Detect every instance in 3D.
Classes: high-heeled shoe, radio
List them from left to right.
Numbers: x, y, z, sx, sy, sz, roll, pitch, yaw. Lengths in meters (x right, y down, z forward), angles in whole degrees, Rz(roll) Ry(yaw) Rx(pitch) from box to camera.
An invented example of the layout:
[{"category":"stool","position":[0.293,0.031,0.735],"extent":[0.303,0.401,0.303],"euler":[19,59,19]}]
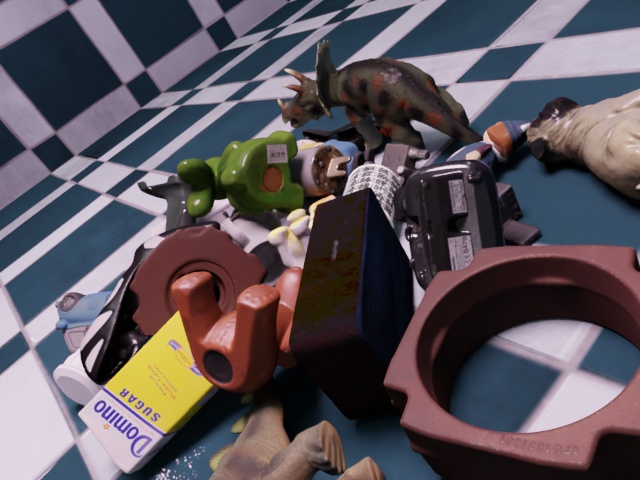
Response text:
[{"category":"high-heeled shoe","position":[-0.224,0.079,0.722],"extent":[0.249,0.086,0.145],"euler":[-41,34,8]},{"category":"radio","position":[0.043,0.059,0.561],"extent":[0.073,0.131,0.230],"euler":[-19,32,22]}]

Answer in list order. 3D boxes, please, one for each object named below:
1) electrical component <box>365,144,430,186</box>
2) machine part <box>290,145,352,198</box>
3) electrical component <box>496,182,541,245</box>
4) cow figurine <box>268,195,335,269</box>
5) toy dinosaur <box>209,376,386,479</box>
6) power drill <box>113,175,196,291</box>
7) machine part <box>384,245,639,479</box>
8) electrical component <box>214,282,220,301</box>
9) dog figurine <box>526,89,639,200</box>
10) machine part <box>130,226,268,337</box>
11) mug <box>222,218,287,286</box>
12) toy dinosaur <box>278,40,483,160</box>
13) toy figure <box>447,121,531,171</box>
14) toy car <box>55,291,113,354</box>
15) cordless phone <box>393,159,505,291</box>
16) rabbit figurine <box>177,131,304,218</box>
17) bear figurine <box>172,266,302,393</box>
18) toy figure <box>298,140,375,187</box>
[{"category":"electrical component","position":[0.113,-0.108,0.814],"extent":[0.102,0.045,0.078],"euler":[30,109,52]},{"category":"machine part","position":[-0.039,-0.104,0.864],"extent":[0.243,0.079,0.079],"euler":[0,42,48]},{"category":"electrical component","position":[0.198,-0.029,0.635],"extent":[0.075,0.047,0.119],"euler":[-38,29,-9]},{"category":"cow figurine","position":[0.000,-0.003,0.752],"extent":[0.068,0.098,0.167],"euler":[-22,11,28]},{"category":"toy dinosaur","position":[-0.050,0.227,0.430],"extent":[0.199,0.105,0.472],"euler":[-29,19,14]},{"category":"power drill","position":[-0.261,0.002,0.897],"extent":[0.232,0.086,0.207],"euler":[-10,71,20]},{"category":"machine part","position":[0.171,0.100,0.430],"extent":[0.202,0.087,0.201],"euler":[-1,42,40]},{"category":"electrical component","position":[-0.171,0.100,0.775],"extent":[0.134,0.058,0.115],"euler":[-38,28,-12]},{"category":"dog figurine","position":[0.312,-0.097,0.602],"extent":[0.172,0.121,0.191],"euler":[-48,19,-31]},{"category":"machine part","position":[-0.150,0.069,0.685],"extent":[0.179,0.179,0.056],"euler":[-38,-3,-11]},{"category":"mug","position":[-0.107,0.008,0.786],"extent":[0.081,0.109,0.107],"euler":[-51,41,-1]},{"category":"toy dinosaur","position":[0.101,-0.227,0.851],"extent":[0.405,0.192,0.131],"euler":[16,73,47]},{"category":"toy figure","position":[0.222,-0.114,0.718],"extent":[0.154,0.058,0.064],"euler":[-41,5,-9]},{"category":"toy car","position":[-0.337,0.140,0.841],"extent":[0.162,0.109,0.103],"euler":[-6,60,19]},{"category":"cordless phone","position":[0.127,-0.010,0.624],"extent":[0.089,0.146,0.184],"euler":[-8,0,-15]},{"category":"rabbit figurine","position":[-0.130,-0.083,0.796],"extent":[0.159,0.121,0.170],"euler":[-25,18,-40]},{"category":"bear figurine","position":[-0.047,0.073,0.580],"extent":[0.120,0.131,0.196],"euler":[11,26,31]},{"category":"toy figure","position":[0.009,-0.127,0.923],"extent":[0.180,0.082,0.089],"euler":[13,92,41]}]
